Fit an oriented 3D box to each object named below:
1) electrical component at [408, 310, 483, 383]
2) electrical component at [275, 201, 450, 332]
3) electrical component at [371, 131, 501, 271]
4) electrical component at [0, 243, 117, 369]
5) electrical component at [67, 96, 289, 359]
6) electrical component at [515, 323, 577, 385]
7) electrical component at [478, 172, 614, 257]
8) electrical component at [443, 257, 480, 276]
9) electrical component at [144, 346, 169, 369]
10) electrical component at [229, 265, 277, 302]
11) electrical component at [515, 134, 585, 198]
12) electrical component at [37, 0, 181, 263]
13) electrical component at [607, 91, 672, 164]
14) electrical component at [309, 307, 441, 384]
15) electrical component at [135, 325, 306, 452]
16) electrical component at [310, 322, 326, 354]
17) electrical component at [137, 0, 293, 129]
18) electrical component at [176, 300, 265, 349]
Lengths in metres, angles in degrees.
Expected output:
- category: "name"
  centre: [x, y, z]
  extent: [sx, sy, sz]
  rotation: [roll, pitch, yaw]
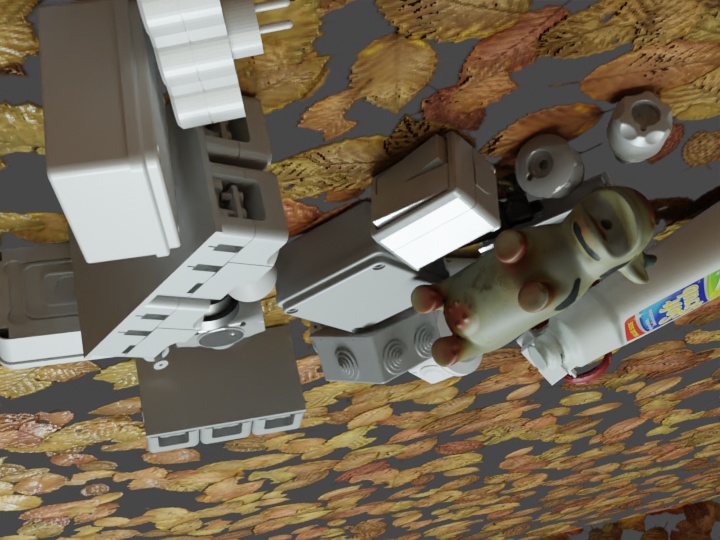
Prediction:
- category: "electrical component"
  centre: [0.080, 0.070, 1.067]
  extent: [0.080, 0.080, 0.051]
  rotation: [9, 153, -42]
- category: "electrical component"
  centre: [0.000, 0.000, 0.893]
  extent: [0.109, 0.056, 0.109]
  rotation: [-27, 153, 29]
- category: "electrical component"
  centre: [0.047, -0.049, 0.791]
  extent: [0.096, 0.061, 0.061]
  rotation: [-29, 133, 32]
- category: "electrical component"
  centre: [-0.218, 0.026, 0.809]
  extent: [0.113, 0.078, 0.057]
  rotation: [-6, 153, -16]
- category: "electrical component"
  centre: [-0.123, -0.025, 0.711]
  extent: [0.060, 0.105, 0.186]
  rotation: [6, 150, -38]
- category: "electrical component"
  centre: [0.189, 0.070, 1.017]
  extent: [0.055, 0.066, 0.048]
  rotation: [-41, -174, 22]
- category: "electrical component"
  centre: [0.172, -0.024, 0.920]
  extent: [0.121, 0.078, 0.063]
  rotation: [-24, 176, 22]
- category: "electrical component"
  centre: [0.077, 0.010, 0.973]
  extent: [0.081, 0.043, 0.043]
  rotation: [2, 152, -30]
- category: "electrical component"
  centre: [-0.176, 0.047, 0.886]
  extent: [0.040, 0.078, 0.040]
  rotation: [-20, 149, -13]
- category: "electrical component"
  centre: [-0.092, -0.005, 0.848]
  extent: [0.045, 0.045, 0.055]
  rotation: [-13, 156, 0]
- category: "electrical component"
  centre: [0.151, -0.076, 0.822]
  extent: [0.048, 0.048, 0.062]
  rotation: [-28, 159, 30]
- category: "electrical component"
  centre: [-0.137, -0.075, 0.590]
  extent: [0.056, 0.108, 0.108]
  rotation: [-8, 156, -6]
- category: "electrical component"
  centre: [0.204, -0.100, 0.795]
  extent: [0.043, 0.043, 0.062]
  rotation: [-11, 158, -5]
- category: "electrical component"
  centre: [0.017, 0.068, 0.992]
  extent: [0.100, 0.048, 0.100]
  rotation: [-24, -167, -39]
- category: "electrical component"
  centre: [-0.136, 0.115, 1.037]
  extent: [0.150, 0.089, 0.061]
  rotation: [-8, 156, -12]
- category: "electrical component"
  centre: [-0.028, 0.066, 1.045]
  extent: [0.040, 0.040, 0.078]
  rotation: [-20, 155, 14]
- category: "electrical component"
  centre: [-0.072, -0.129, 0.570]
  extent: [0.074, 0.052, 0.138]
  rotation: [-12, 157, -4]
- category: "electrical component"
  centre: [-0.124, 0.046, 0.945]
  extent: [0.077, 0.044, 0.079]
  rotation: [-10, 157, -8]
